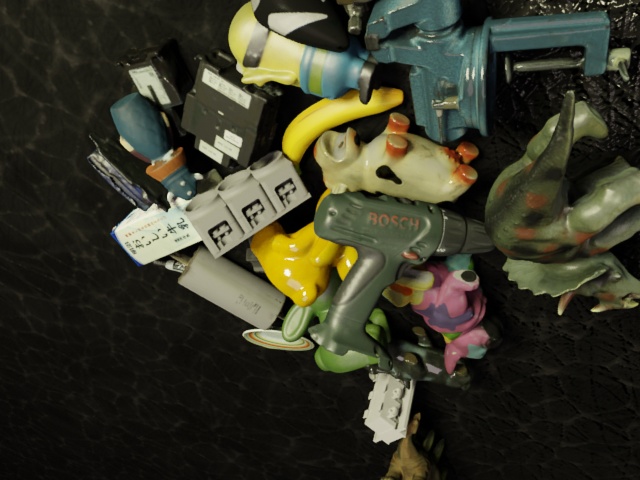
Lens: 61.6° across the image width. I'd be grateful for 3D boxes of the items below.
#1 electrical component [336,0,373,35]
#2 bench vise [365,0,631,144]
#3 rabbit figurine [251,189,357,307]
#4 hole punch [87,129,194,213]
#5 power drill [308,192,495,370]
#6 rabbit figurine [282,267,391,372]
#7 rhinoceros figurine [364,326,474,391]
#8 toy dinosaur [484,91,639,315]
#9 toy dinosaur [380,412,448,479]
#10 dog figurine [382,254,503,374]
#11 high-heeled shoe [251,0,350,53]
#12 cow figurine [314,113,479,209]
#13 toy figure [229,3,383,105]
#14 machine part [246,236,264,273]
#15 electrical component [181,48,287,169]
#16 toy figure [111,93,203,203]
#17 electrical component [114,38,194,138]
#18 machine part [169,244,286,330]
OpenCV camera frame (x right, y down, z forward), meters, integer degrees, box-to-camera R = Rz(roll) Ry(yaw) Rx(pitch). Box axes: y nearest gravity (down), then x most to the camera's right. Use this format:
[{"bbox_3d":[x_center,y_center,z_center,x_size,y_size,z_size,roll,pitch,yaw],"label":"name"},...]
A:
[{"bbox_3d":[0.038,-0.273,0.545,0.045,0.102,0.078,-5,153,23],"label":"electrical component"},{"bbox_3d":[0.175,-0.194,0.533,0.241,0.129,0.223,4,132,22],"label":"bench vise"},{"bbox_3d":[-0.002,-0.002,0.747,0.122,0.162,0.173,31,106,-28],"label":"rabbit figurine"},{"bbox_3d":[-0.264,-0.107,0.773,0.092,0.116,0.142,-22,119,41],"label":"hole punch"},{"bbox_3d":[0.089,0.049,0.653,0.232,0.086,0.207,18,104,-16],"label":"power drill"},{"bbox_3d":[0.021,0.117,0.872,0.159,0.121,0.170,-20,97,23],"label":"rabbit figurine"},{"bbox_3d":[0.166,0.206,0.916,0.190,0.073,0.112,7,140,11],"label":"rhinoceros figurine"},{"bbox_3d":[0.249,-0.023,0.577,0.192,0.131,0.404,-42,139,25],"label":"toy dinosaur"},{"bbox_3d":[0.197,0.500,1.052,0.105,0.198,0.470,8,121,24],"label":"toy dinosaur"},{"bbox_3d":[0.176,0.101,0.799,0.192,0.108,0.218,3,132,15],"label":"dog figurine"},{"bbox_3d":[-0.048,-0.306,0.530,0.249,0.086,0.145,40,152,8],"label":"high-heeled shoe"},{"bbox_3d":[0.086,-0.089,0.680,0.195,0.085,0.127,18,136,-9],"label":"cow figurine"},{"bbox_3d":[-0.016,-0.215,0.618,0.180,0.082,0.089,18,116,12],"label":"toy figure"},{"bbox_3d":[-0.089,0.001,0.849,0.084,0.039,0.138,6,132,20],"label":"machine part"},{"bbox_3d":[-0.115,-0.160,0.695,0.115,0.058,0.134,35,132,10],"label":"electrical component"},{"bbox_3d":[-0.213,-0.119,0.716,0.064,0.058,0.154,-22,121,12],"label":"toy figure"},{"bbox_3d":[-0.208,-0.198,0.715,0.075,0.048,0.119,-7,130,25],"label":"electrical component"},{"bbox_3d":[-0.146,0.081,0.902,0.243,0.079,0.079,33,131,-12],"label":"machine part"}]
